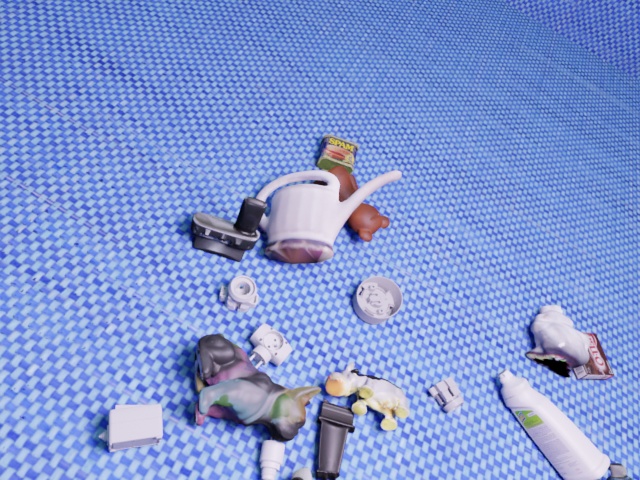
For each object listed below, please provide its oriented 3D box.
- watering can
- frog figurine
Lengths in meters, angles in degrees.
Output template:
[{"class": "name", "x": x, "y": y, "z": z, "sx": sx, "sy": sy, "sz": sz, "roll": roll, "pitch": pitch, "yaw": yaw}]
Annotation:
[{"class": "watering can", "x": 0.003, "y": -0.057, "z": 1.129, "sx": 0.347, "sy": 0.102, "sz": 0.228, "roll": -3, "pitch": 66, "yaw": 21}, {"class": "frog figurine", "x": 0.573, "y": 0.225, "z": 1.228, "sx": 0.138, "sy": 0.120, "sz": 0.162, "roll": 18, "pitch": 62, "yaw": 14}]
